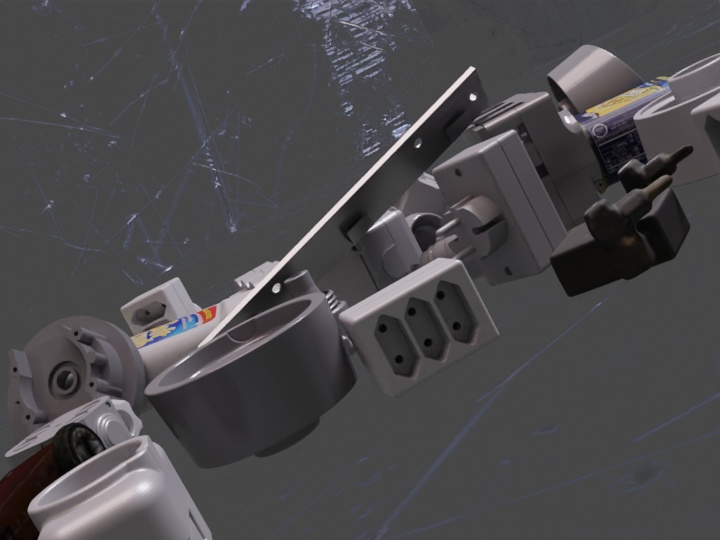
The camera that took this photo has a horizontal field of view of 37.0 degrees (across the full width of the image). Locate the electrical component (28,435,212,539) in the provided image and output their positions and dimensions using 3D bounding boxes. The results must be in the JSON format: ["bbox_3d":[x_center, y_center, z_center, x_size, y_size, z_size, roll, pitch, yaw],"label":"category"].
[{"bbox_3d":[-0.097,0.108,0.443,0.054,0.059,0.095,-29,8,-8],"label":"electrical component"}]

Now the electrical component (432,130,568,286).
[{"bbox_3d":[0.075,-0.029,0.655,0.076,0.083,0.047,-33,9,-35],"label":"electrical component"}]

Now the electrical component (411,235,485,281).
[{"bbox_3d":[0.069,-0.011,0.724,0.078,0.040,0.040,-24,9,32],"label":"electrical component"}]

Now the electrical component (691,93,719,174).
[{"bbox_3d":[0.246,-0.092,0.602,0.076,0.047,0.083,-31,8,-20],"label":"electrical component"}]

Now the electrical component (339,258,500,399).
[{"bbox_3d":[0.026,0.029,0.580,0.066,0.047,0.077,-29,8,-9],"label":"electrical component"}]

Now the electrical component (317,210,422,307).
[{"bbox_3d":[0.000,0.000,0.800,0.061,0.061,0.096,-34,12,-39],"label":"electrical component"}]

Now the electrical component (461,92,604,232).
[{"bbox_3d":[0.125,-0.078,0.784,0.062,0.089,0.150,-28,8,4],"label":"electrical component"}]

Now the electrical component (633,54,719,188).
[{"bbox_3d":[0.230,-0.104,0.694,0.108,0.060,0.108,-27,8,4],"label":"electrical component"}]

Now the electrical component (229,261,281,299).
[{"bbox_3d":[-0.093,0.031,0.967,0.074,0.052,0.138,-30,8,-13],"label":"electrical component"}]

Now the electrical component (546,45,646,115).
[{"bbox_3d":[0.203,-0.139,0.899,0.064,0.099,0.099,-33,7,7],"label":"electrical component"}]

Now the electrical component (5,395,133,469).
[{"bbox_3d":[-0.182,0.121,0.690,0.080,0.051,0.080,-27,7,4],"label":"electrical component"}]

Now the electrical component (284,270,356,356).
[{"bbox_3d":[-0.028,0.031,0.700,0.048,0.062,0.048,-27,8,4],"label":"electrical component"}]

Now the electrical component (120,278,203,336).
[{"bbox_3d":[-0.160,0.051,0.956,0.047,0.083,0.075,-25,8,19],"label":"electrical component"}]

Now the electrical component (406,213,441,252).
[{"bbox_3d":[0.042,-0.016,0.838,0.066,0.048,0.055,-33,1,-32],"label":"electrical component"}]

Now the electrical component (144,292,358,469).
[{"bbox_3d":[-0.053,0.064,0.574,0.108,0.060,0.108,-27,8,4],"label":"electrical component"}]

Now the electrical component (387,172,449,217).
[{"bbox_3d":[0.048,-0.049,0.889,0.042,0.081,0.063,-55,-13,-71],"label":"electrical component"}]

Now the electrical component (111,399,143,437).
[{"bbox_3d":[-0.188,0.118,0.761,0.062,0.043,0.043,-25,8,32],"label":"electrical component"}]
